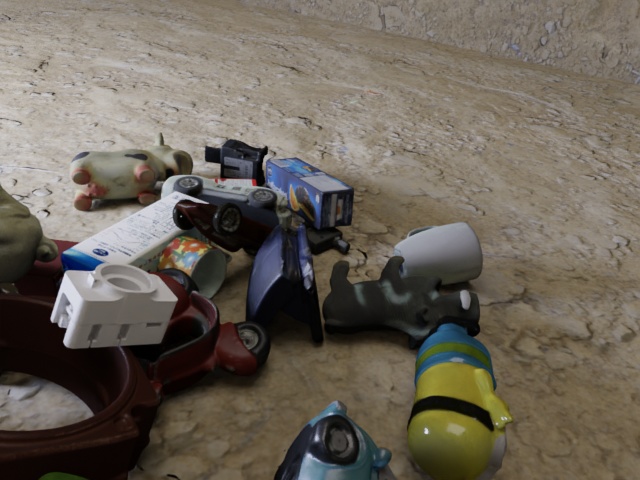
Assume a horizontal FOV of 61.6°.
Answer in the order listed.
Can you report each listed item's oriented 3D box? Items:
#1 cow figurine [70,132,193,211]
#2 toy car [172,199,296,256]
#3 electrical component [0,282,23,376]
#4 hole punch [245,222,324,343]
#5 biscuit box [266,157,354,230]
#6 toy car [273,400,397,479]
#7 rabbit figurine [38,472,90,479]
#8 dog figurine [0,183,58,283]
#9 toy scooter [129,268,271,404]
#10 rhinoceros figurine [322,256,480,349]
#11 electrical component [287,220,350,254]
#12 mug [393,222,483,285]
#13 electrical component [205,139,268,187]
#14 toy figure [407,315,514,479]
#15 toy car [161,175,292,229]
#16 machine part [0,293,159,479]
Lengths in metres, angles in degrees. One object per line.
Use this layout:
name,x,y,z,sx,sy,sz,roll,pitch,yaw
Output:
cow figurine,-0.306,-0.115,0.884,0.195,0.085,0.127,-9,41,-23
toy car,-0.101,-0.008,0.691,0.089,0.053,0.202,10,-6,34
electrical component,-0.320,0.087,0.524,0.045,0.102,0.078,29,4,13
hole punch,-0.046,0.052,0.629,0.092,0.115,0.142,-4,31,-2
biscuit box,-0.023,-0.080,0.869,0.059,0.062,0.203,-9,25,-27
toy car,0.015,0.209,0.390,0.103,0.109,0.162,23,40,-6
rabbit figurine,-0.134,0.229,0.335,0.159,0.121,0.170,28,15,23
dog figurine,-0.365,0.038,0.510,0.172,0.121,0.191,7,41,-10
toy scooter,-0.154,0.103,0.559,0.184,0.075,0.135,27,38,23
rhinoceros figurine,0.096,0.077,0.646,0.190,0.073,0.112,1,30,-9
electrical component,-0.002,-0.002,0.807,0.094,0.021,0.063,31,39,34
mug,0.155,0.016,0.752,0.107,0.080,0.110,-11,41,-13
electrical component,-0.154,-0.139,0.954,0.119,0.074,0.048,14,31,5
toy figure,0.128,0.151,0.526,0.089,0.082,0.180,-1,35,7
toy car,-0.140,-0.049,0.807,0.202,0.073,0.056,10,32,6
machine part,-0.249,0.124,0.428,0.201,0.087,0.201,7,23,-44
